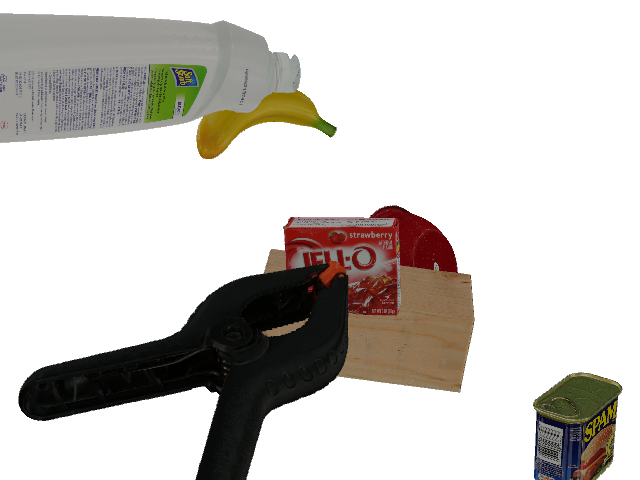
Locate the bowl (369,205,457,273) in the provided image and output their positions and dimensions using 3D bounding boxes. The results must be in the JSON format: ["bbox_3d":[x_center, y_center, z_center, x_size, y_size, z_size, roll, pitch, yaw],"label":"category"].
[{"bbox_3d":[0.112,0.036,1.240,0.055,0.162,0.161,-10,-6,40],"label":"bowl"}]

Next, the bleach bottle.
[{"bbox_3d":[-0.141,-0.120,0.803,0.250,0.068,0.103,-3,-37,-17],"label":"bleach bottle"}]

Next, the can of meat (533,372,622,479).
[{"bbox_3d":[0.250,0.188,1.042,0.058,0.084,0.101,14,23,37],"label":"can of meat"}]

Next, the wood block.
[{"bbox_3d":[0.042,0.079,1.066,0.206,0.090,0.090,7,28,2],"label":"wood block"}]

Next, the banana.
[{"bbox_3d":[-0.061,-0.120,1.035,0.070,0.037,0.197,42,35,23],"label":"banana"}]

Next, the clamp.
[{"bbox_3d":[-0.037,0.064,0.493,0.171,0.039,0.120,-29,51,-32],"label":"clamp"}]

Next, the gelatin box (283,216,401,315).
[{"bbox_3d":[0.017,0.020,0.833,0.089,0.073,0.030,1,18,10],"label":"gelatin box"}]
